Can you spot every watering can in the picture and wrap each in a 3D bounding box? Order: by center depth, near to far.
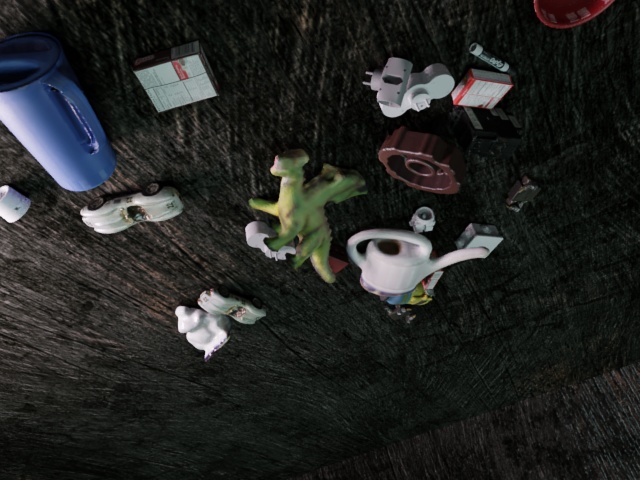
[{"bbox_3d":[0.235,0.061,1.321,0.348,0.106,0.219,9,139,1],"label":"watering can"}]

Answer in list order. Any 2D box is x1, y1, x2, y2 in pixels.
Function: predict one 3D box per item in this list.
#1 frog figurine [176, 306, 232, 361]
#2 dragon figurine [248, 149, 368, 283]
[{"bbox_3d":[-0.328,0.233,1.420,0.159,0.125,0.135,44,132,-7],"label":"frog figurine"},{"bbox_3d":[0.003,-0.057,1.131,0.241,0.125,0.404,-36,136,13],"label":"dragon figurine"}]
